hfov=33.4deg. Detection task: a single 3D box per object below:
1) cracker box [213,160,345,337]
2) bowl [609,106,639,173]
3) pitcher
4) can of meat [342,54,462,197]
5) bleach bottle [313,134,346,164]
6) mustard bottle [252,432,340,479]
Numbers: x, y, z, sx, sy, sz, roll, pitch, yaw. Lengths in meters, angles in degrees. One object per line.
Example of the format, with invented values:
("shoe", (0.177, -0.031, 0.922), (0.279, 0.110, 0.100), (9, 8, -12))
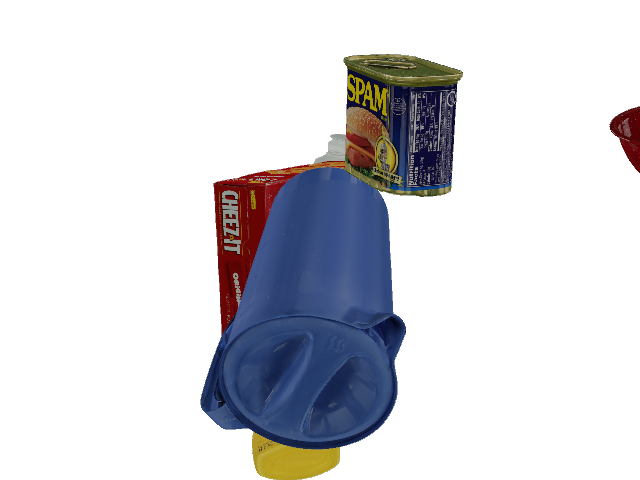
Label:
("cracker box", (-0.019, 0.009, 1.087), (0.072, 0.164, 0.213), (3, 11, 32))
("bowl", (0.346, -0.082, 0.971), (0.162, 0.055, 0.162), (-5, 22, 2))
("pitcher", (-0.009, 0.048, 0.882), (0.149, 0.145, 0.242), (8, 34, 0))
("can of meat", (0.055, -0.083, 0.753), (0.057, 0.084, 0.102), (-6, 19, -21))
("bleach bottle", (0.023, -0.002, 1.281), (0.102, 0.251, 0.068), (-5, 19, -29))
("mustard bottle", (-0.042, 0.198, 1.248), (0.096, 0.058, 0.192), (-8, 29, -9))
